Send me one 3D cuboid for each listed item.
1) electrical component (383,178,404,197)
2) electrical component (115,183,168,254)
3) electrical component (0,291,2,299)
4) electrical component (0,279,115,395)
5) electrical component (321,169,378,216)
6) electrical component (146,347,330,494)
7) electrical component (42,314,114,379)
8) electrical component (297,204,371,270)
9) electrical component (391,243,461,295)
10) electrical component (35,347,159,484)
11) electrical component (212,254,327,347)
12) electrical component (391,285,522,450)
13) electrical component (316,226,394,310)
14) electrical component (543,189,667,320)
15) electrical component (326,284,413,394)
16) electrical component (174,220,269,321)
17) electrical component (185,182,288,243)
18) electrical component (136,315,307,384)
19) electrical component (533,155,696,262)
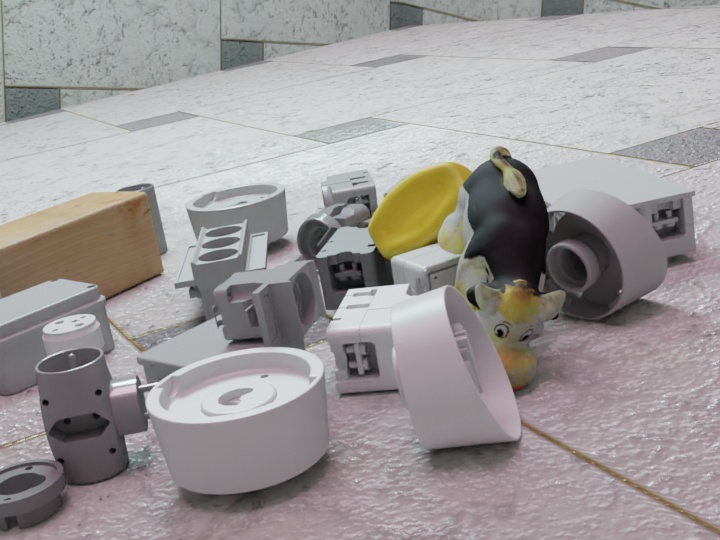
[{"bbox_3d":[0.088,-0.060,1.074,0.113,0.057,0.078,-3,18,21],"label":"electrical component"},{"bbox_3d":[-0.251,-0.049,1.193,0.044,0.077,0.079,-4,18,17],"label":"electrical component"},{"bbox_3d":[-0.346,0.054,0.930,0.047,0.065,0.076,-4,18,19],"label":"electrical component"},{"bbox_3d":[-0.275,0.053,0.907,0.078,0.057,0.113,7,23,43],"label":"electrical component"},{"bbox_3d":[-0.012,-0.076,1.193,0.056,0.050,0.089,-10,17,-3],"label":"electrical component"},{"bbox_3d":[-0.070,0.095,0.650,0.108,0.060,0.108,-9,17,3],"label":"electrical component"},{"bbox_3d":[-0.219,0.067,0.834,0.045,0.055,0.045,-9,17,3],"label":"electrical component"},{"bbox_3d":[-0.024,-0.032,1.046,0.078,0.058,0.057,4,19,37],"label":"electrical component"},{"bbox_3d":[0.078,0.010,0.844,0.096,0.061,0.061,-17,18,-24],"label":"electrical component"},{"bbox_3d":[-0.160,0.089,0.691,0.079,0.077,0.043,-11,17,-5],"label":"electrical component"},{"bbox_3d":[-0.063,0.023,0.744,0.064,0.042,0.081,-7,16,21],"label":"electrical component"},{"bbox_3d":[0.055,0.059,0.645,0.064,0.099,0.099,-14,16,8],"label":"electrical component"},{"bbox_3d":[0.000,0.000,0.930,0.050,0.055,0.089,-5,17,15],"label":"electrical component"},{"bbox_3d":[0.176,-0.012,0.811,0.064,0.099,0.099,-30,26,-35],"label":"electrical component"},{"bbox_3d":[0.015,0.048,0.775,0.056,0.050,0.089,-6,18,13],"label":"electrical component"},{"bbox_3d":[-0.121,0.002,0.977,0.079,0.063,0.121,-10,17,-1],"label":"electrical component"},{"bbox_3d":[-0.129,-0.051,1.158,0.108,0.060,0.108,-9,17,3],"label":"electrical component"},{"bbox_3d":[-0.093,0.072,0.760,0.100,0.048,0.100,5,22,41],"label":"electrical component"},{"bbox_3d":[0.209,-0.049,0.967,0.105,0.060,0.186,-12,17,-9],"label":"electrical component"}]
